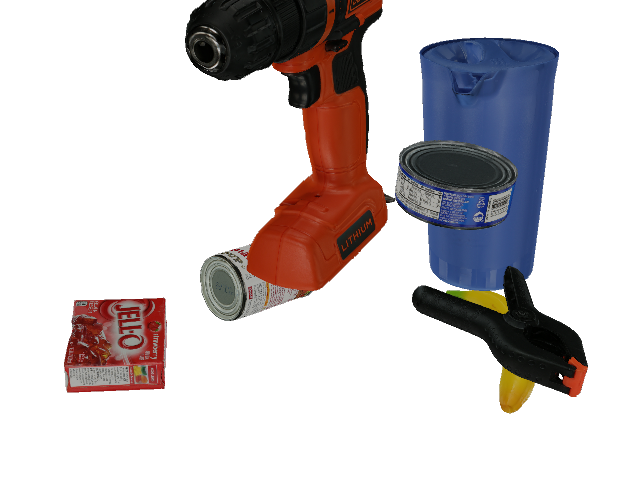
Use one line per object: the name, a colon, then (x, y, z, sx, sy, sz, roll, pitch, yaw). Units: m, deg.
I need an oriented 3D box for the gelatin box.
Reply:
gelatin box: (-0.156, 0.078, 0.822, 0.073, 0.030, 0.089, -1, 31, -6)

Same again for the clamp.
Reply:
clamp: (0.177, 0.074, 0.937, 0.120, 0.039, 0.172, -22, 42, -32)

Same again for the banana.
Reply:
banana: (0.196, 0.109, 1.144, 0.069, 0.037, 0.198, -25, 35, 3)

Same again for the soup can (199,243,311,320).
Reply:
soup can: (-0.062, 0.036, 1.065, 0.102, 0.068, 0.069, -17, 11, -43)

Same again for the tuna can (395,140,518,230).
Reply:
tuna can: (0.097, -0.041, 0.772, 0.086, 0.034, 0.086, 5, 28, -3)

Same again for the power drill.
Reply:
power drill: (-0.009, -0.069, 0.592, 0.057, 0.188, 0.184, 17, 35, 25)

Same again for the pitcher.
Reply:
pitcher: (0.170, -0.081, 1.084, 0.149, 0.243, 0.145, -10, 25, -19)
